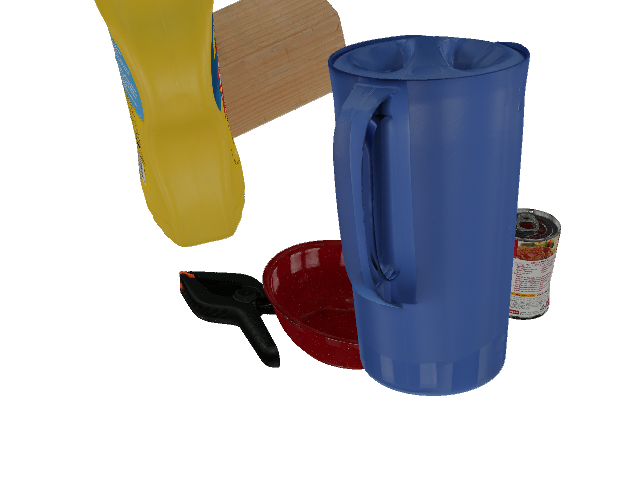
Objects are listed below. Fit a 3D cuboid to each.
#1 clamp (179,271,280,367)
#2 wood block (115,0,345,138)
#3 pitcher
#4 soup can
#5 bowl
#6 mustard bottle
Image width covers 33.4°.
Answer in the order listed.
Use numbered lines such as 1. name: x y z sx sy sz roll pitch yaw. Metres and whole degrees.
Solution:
1. clamp: -0.085 0.080 1.225 0.210 0.036 0.164 14 27 24
2. wood block: -0.083 -0.169 1.058 0.206 0.091 0.090 -26 48 -10
3. pitcher: 0.071 -0.014 0.742 0.149 0.243 0.145 -8 23 -11
4. soup can: 0.219 0.025 1.150 0.068 0.102 0.068 0 30 0
5. bowl: 0.025 0.064 0.936 0.162 0.055 0.162 8 30 -5
6. mustard bottle: -0.077 -0.091 0.543 0.058 0.096 0.191 -11 -39 -6
